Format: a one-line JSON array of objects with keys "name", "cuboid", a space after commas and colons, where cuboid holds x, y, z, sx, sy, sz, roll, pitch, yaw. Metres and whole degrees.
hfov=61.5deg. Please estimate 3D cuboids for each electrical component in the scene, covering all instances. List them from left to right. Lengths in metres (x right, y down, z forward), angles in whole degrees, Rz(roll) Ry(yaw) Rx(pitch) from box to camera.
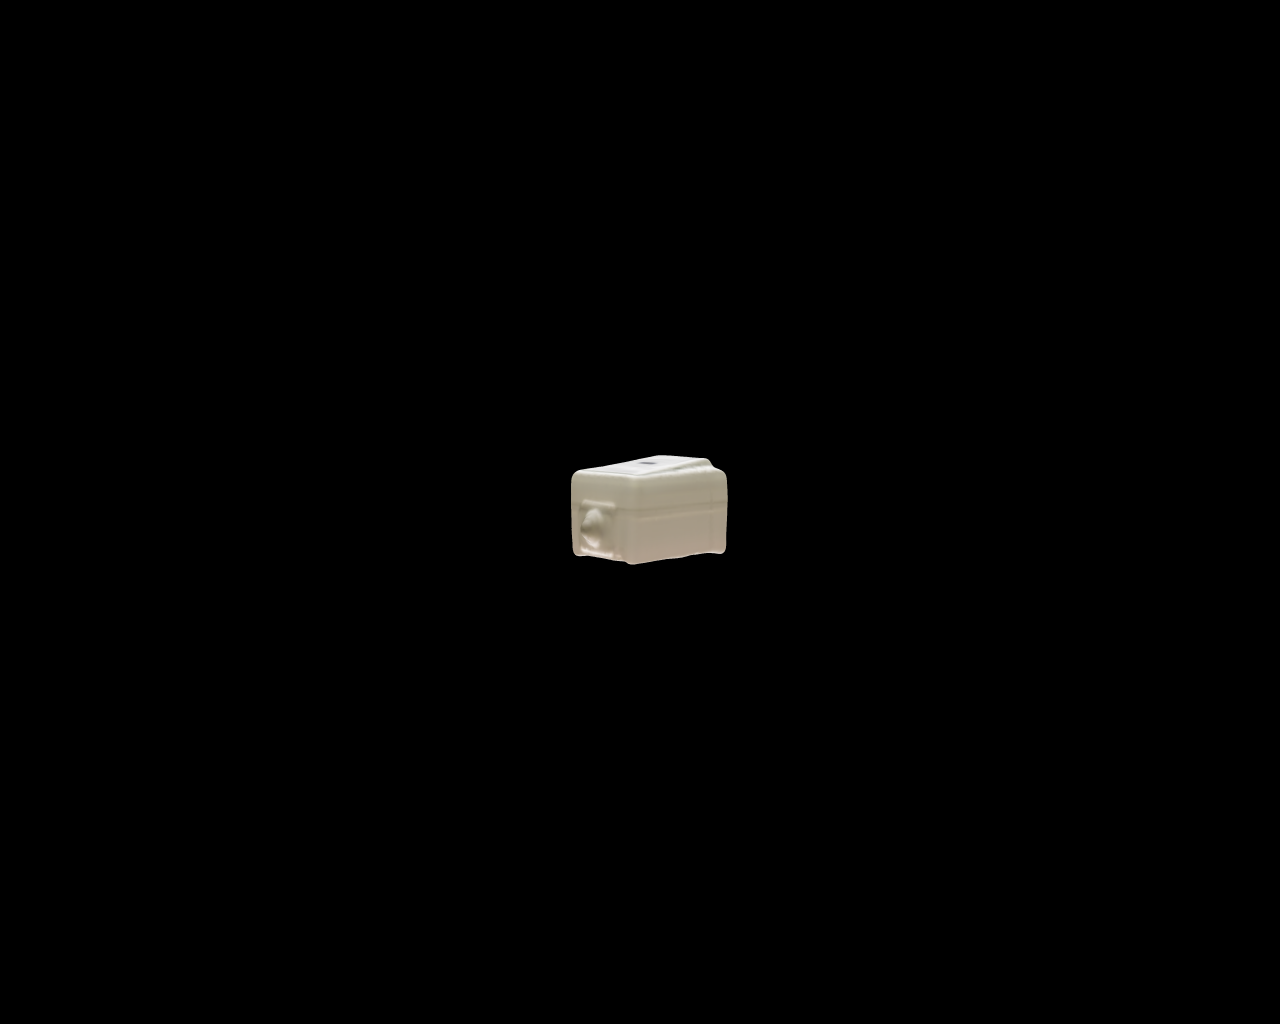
[{"name": "electrical component", "cuboid": [0.001, -0.003, 0.650, 0.096, 0.061, 0.062, -5, 8, -40]}]
